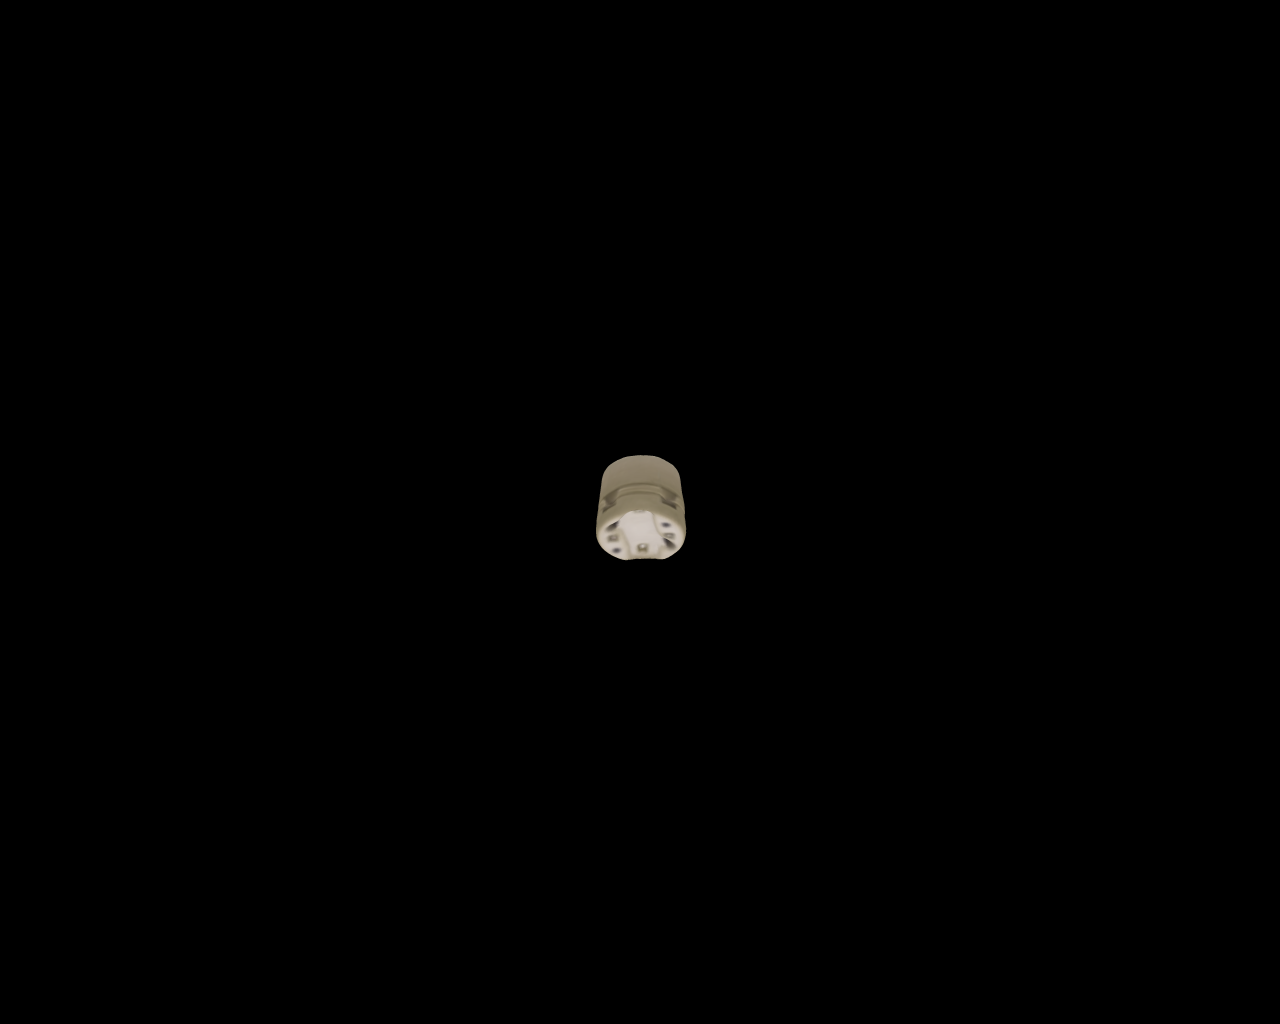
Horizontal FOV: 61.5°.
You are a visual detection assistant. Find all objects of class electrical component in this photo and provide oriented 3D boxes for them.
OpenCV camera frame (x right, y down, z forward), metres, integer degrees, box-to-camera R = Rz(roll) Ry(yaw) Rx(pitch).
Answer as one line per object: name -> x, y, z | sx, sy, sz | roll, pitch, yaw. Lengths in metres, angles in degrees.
electrical component -> 0.001, -0.003, 0.650 | 0.055, 0.047, 0.055 | 0, -37, 0
